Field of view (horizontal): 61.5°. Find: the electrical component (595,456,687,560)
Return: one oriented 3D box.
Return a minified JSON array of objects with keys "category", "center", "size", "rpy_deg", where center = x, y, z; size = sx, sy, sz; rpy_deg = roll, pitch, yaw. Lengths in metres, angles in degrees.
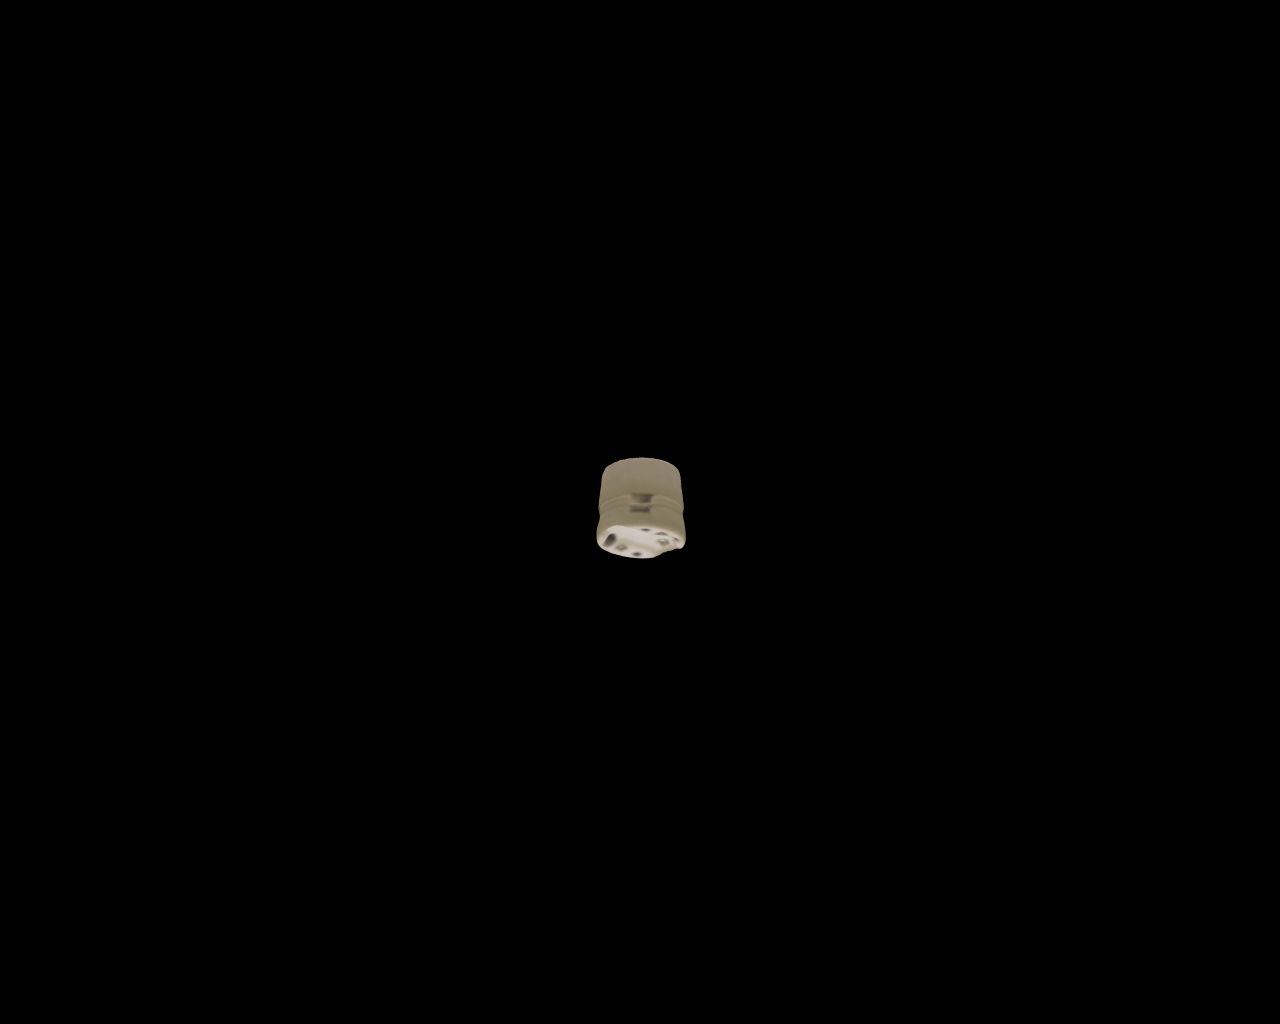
[{"category":"electrical component","center":[0.001,-0.003,0.650],"size":[0.055,0.047,0.055],"rpy_deg":[0,-23,0]}]
